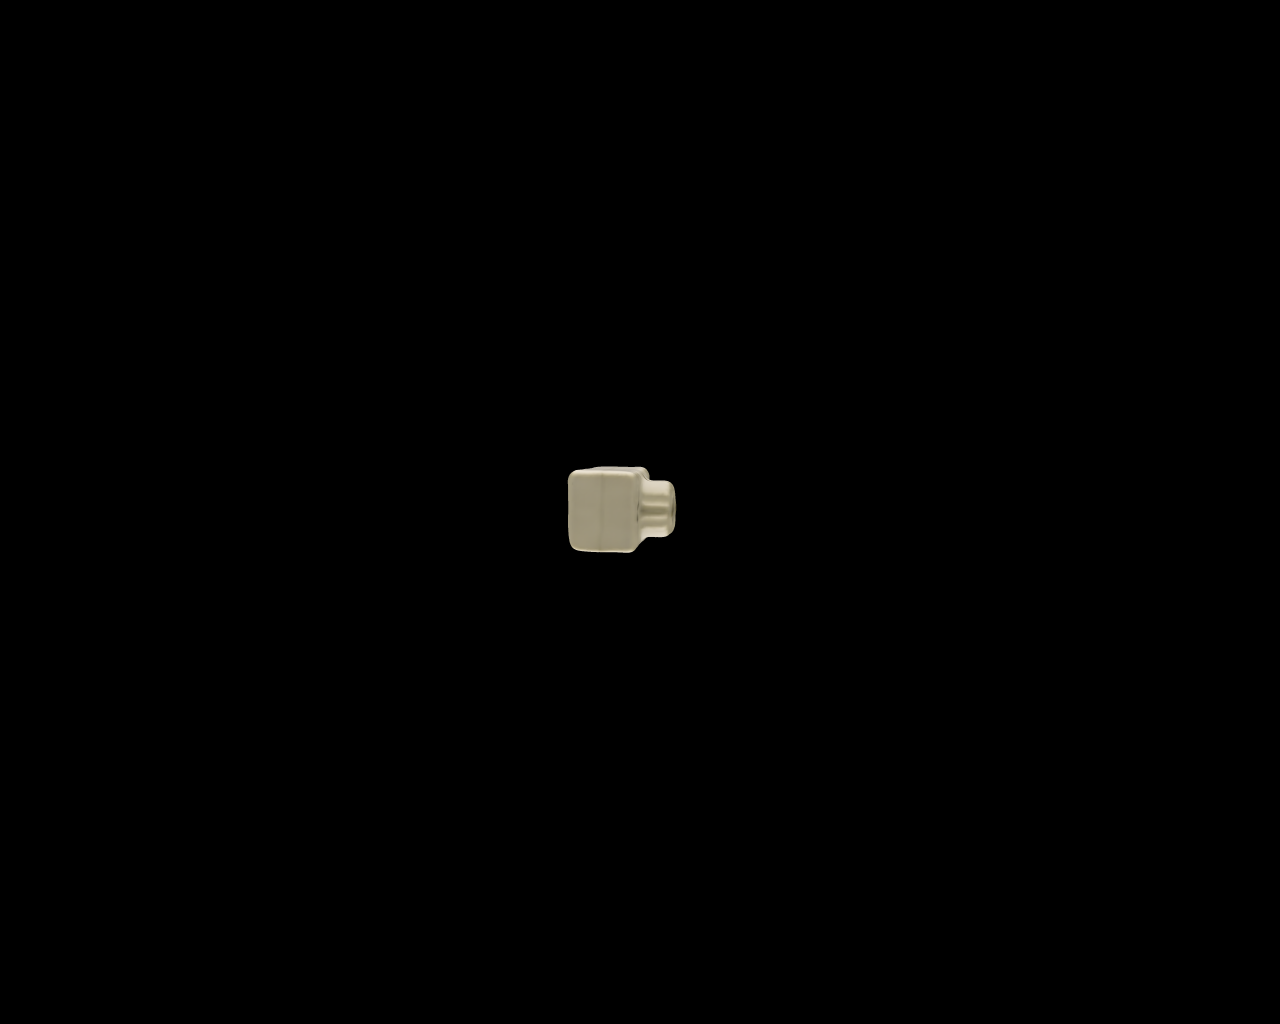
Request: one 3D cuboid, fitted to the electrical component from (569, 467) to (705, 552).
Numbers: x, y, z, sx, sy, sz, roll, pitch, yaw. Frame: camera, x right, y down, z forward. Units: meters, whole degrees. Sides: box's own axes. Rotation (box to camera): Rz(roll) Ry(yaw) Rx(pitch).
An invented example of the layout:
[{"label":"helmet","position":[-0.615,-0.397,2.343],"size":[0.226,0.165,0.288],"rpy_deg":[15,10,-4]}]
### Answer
[{"label":"electrical component","position":[0.001,-0.003,0.650],"size":[0.077,0.047,0.066],"rpy_deg":[1,5,7]}]
